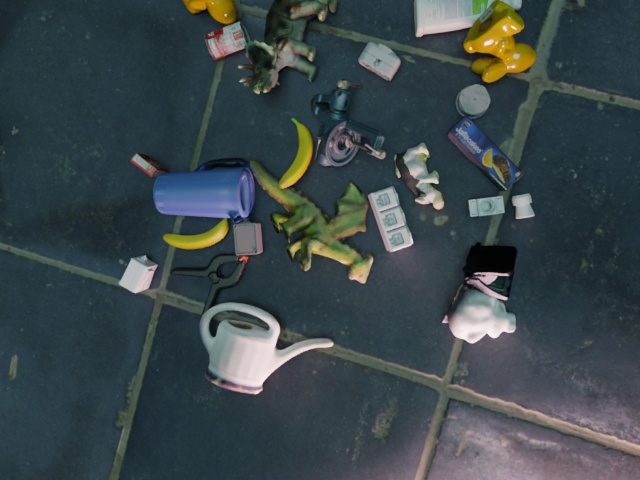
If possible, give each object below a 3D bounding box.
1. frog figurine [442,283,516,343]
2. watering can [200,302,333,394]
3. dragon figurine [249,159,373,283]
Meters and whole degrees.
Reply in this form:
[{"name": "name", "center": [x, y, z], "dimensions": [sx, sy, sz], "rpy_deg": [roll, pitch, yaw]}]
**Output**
[{"name": "frog figurine", "center": [0.393, 0.189, 1.249], "dimensions": [0.160, 0.121, 0.139], "rpy_deg": [26, 77, 17]}, {"name": "watering can", "center": [-0.157, 0.294, 1.330], "dimensions": [0.348, 0.104, 0.223], "rpy_deg": [18, 95, 6]}, {"name": "dragon figurine", "center": [0.004, -0.066, 1.318], "dimensions": [0.244, 0.121, 0.412], "rpy_deg": [-24, 85, -10]}]
